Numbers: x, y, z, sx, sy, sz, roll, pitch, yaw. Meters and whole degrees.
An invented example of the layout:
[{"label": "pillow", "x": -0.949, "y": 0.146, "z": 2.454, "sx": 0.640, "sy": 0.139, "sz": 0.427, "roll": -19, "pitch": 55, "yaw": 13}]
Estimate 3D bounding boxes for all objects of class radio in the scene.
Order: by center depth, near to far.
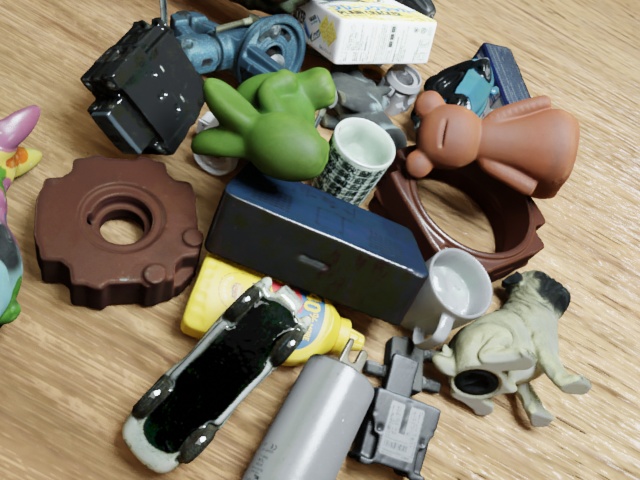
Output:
[{"label": "radio", "x": -0.001, "y": -0.002, "z": 0.604, "sx": 0.229, "sy": 0.073, "sz": 0.131, "roll": 23, "pitch": 23, "yaw": -8}]

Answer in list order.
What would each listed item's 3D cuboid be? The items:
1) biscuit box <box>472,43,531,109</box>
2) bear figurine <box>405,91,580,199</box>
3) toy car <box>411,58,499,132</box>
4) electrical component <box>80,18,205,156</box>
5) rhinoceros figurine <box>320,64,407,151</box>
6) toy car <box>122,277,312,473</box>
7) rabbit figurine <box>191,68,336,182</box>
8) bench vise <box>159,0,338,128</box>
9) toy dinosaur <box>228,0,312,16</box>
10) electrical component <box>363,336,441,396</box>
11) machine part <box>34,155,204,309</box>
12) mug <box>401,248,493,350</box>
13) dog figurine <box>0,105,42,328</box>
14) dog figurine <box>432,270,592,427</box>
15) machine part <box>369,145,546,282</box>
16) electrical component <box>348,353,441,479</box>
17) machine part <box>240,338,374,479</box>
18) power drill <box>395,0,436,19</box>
[{"label": "biscuit box", "x": 0.312, "y": -0.241, "z": 0.910, "sx": 0.063, "sy": 0.059, "sz": 0.203, "roll": 3, "pitch": 60, "yaw": -18}, {"label": "bear figurine", "x": 0.212, "y": -0.117, "z": 0.675, "sx": 0.196, "sy": 0.132, "sz": 0.120, "roll": 5, "pitch": 92, "yaw": 15}, {"label": "toy car", "x": 0.213, "y": -0.199, "z": 0.821, "sx": 0.102, "sy": 0.109, "sz": 0.162, "roll": 51, "pitch": 51, "yaw": -28}, {"label": "electrical component", "x": -0.193, "y": -0.161, "z": 0.601, "sx": 0.058, "sy": 0.114, "sz": 0.134, "roll": 5, "pitch": 56, "yaw": 34}, {"label": "rhinoceros figurine", "x": 0.062, "y": -0.189, "z": 0.772, "sx": 0.112, "sy": 0.073, "sz": 0.190, "roll": -16, "pitch": 67, "yaw": -27}, {"label": "toy car", "x": -0.093, "y": 0.122, "z": 0.500, "sx": 0.073, "sy": 0.056, "sz": 0.202, "roll": 44, "pitch": 77, "yaw": 0}, {"label": "rabbit figurine", "x": -0.049, "y": -0.122, "z": 0.566, "sx": 0.159, "sy": 0.121, "sz": 0.170, "roll": 9, "pitch": 26, "yaw": -17}, {"label": "bench vise", "x": -0.084, "y": -0.230, "z": 0.701, "sx": 0.241, "sy": 0.128, "sz": 0.223, "roll": 39, "pitch": 34, "yaw": 26}, {"label": "toy dinosaur", "x": -0.098, "y": -0.375, "z": 0.733, "sx": 0.405, "sy": 0.192, "sz": 0.131, "roll": 29, "pitch": 89, "yaw": 6}, {"label": "electrical component", "x": 0.096, "y": 0.141, "z": 0.616, "sx": 0.094, "sy": 0.021, "sz": 0.063, "roll": 17, "pitch": 55, "yaw": -10}, {"label": "machine part", "x": -0.211, "y": -0.013, "z": 0.569, "sx": 0.179, "sy": 0.056, "sz": 0.179, "roll": 10, "pitch": 56, "yaw": -15}, {"label": "mug", "x": 0.132, "y": 0.078, "z": 0.616, "sx": 0.081, "sy": 0.107, "sz": 0.109, "roll": 23, "pitch": 58, "yaw": -10}, {"label": "dog figurine", "x": -0.322, "y": -0.031, "z": 0.508, "sx": 0.191, "sy": 0.108, "sz": 0.219, "roll": 30, "pitch": 52, "yaw": -1}, {"label": "dog figurine", "x": 0.220, "y": 0.104, "z": 0.654, "sx": 0.172, "sy": 0.121, "sz": 0.191, "roll": 24, "pitch": 41, "yaw": -12}, {"label": "machine part", "x": 0.186, "y": -0.037, "z": 0.721, "sx": 0.201, "sy": 0.087, "sz": 0.201, "roll": -16, "pitch": 66, "yaw": -28}, {"label": "electrical component", "x": 0.082, "y": 0.179, "z": 0.556, "sx": 0.075, "sy": 0.048, "sz": 0.119, "roll": 25, "pitch": 72, "yaw": -7}, {"label": "machine part", "x": -0.017, "y": 0.195, "z": 0.496, "sx": 0.079, "sy": 0.079, "sz": 0.243, "roll": 33, "pitch": 60, "yaw": 0}, {"label": "power drill", "x": 0.089, "y": -0.477, "z": 0.919, "sx": 0.207, "sy": 0.086, "sz": 0.232, "roll": -5, "pitch": 53, "yaw": -50}]
